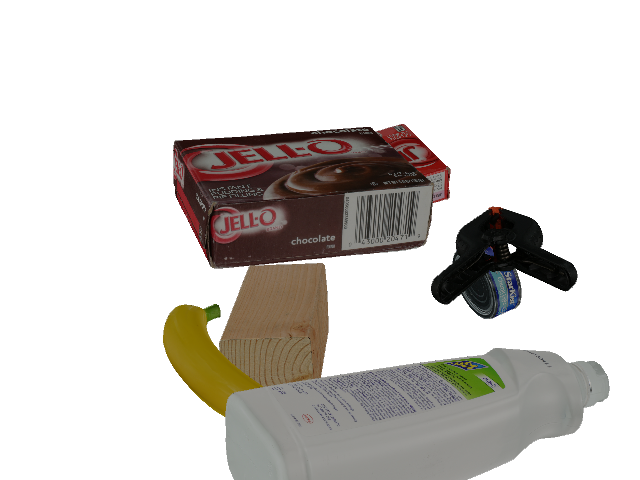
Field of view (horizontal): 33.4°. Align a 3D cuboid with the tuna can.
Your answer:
[{"bbox_3d":[0.180,0.042,1.166,0.033,0.086,0.086,-23,7,-18],"label":"tuna can"}]

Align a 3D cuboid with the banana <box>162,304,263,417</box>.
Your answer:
[{"bbox_3d":[-0.082,0.096,0.847,0.069,0.037,0.198,-9,29,-22],"label":"banana"}]

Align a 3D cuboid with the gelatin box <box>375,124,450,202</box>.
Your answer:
[{"bbox_3d":[0.041,-0.049,0.789,0.089,0.030,0.073,-17,38,-16],"label":"gelatin box"}]

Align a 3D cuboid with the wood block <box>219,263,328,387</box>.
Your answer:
[{"bbox_3d":[-0.044,0.102,1.133,0.091,0.090,0.206,-2,19,5],"label":"wood block"}]

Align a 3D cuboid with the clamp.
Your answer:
[{"bbox_3d":[0.170,0.010,0.952,0.120,0.039,0.171,2,25,16],"label":"clamp"}]

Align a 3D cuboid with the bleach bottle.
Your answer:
[{"bbox_3d":[0.074,0.113,0.659,0.250,0.068,0.103,-8,23,-23],"label":"bleach bottle"}]

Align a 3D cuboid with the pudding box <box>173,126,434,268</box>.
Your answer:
[{"bbox_3d":[-0.012,-0.025,0.538,0.113,0.039,0.090,-4,26,-18],"label":"pudding box"}]
